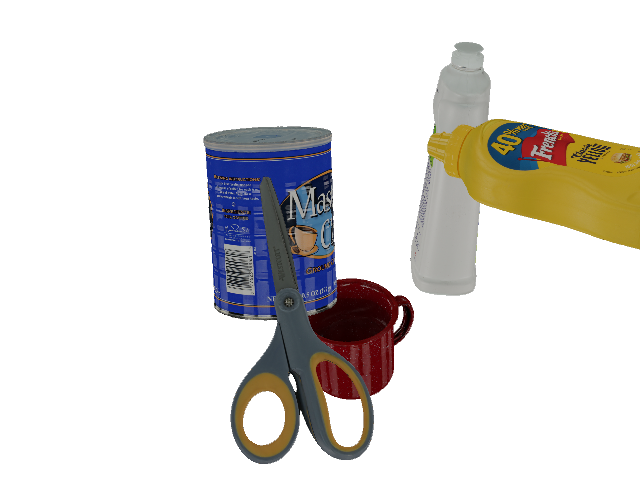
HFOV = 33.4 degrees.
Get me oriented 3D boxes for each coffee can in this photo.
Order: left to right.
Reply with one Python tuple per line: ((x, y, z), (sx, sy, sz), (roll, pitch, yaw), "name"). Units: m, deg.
((-0.039, -0.017, 0.865), (0.103, 0.140, 0.103), (-2, 13, 0), "coffee can")

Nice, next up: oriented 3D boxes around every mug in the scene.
((0.039, 0.092, 1.021), (0.117, 0.081, 0.093), (-25, 42, -23), "mug")

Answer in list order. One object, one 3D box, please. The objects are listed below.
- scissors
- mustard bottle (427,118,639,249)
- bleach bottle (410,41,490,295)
((-0.034, 0.056, 0.682), (0.096, 0.202, 0.016), (-25, -25, -8), "scissors")
((0.166, -0.049, 0.782), (0.192, 0.058, 0.096), (17, 36, 30), "mustard bottle")
((0.136, -0.075, 1.085), (0.068, 0.251, 0.102), (3, 31, -1), "bleach bottle")
